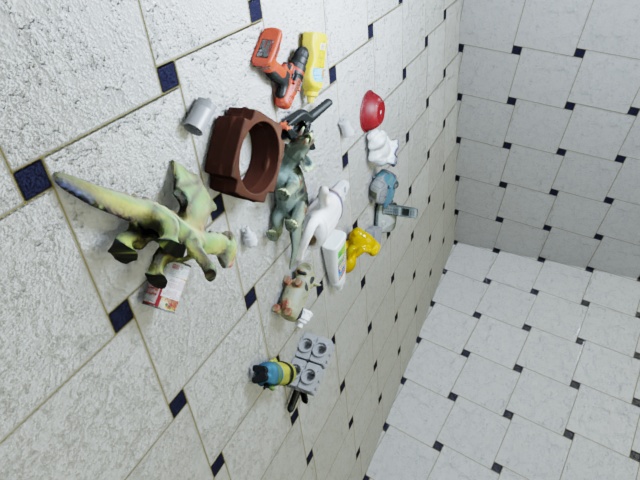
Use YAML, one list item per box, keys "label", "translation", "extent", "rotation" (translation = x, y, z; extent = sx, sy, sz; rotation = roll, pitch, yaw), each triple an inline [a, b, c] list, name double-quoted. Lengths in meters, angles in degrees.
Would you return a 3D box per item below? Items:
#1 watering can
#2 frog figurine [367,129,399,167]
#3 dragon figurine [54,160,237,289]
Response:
- label: "watering can"
  translation: [0.005, -0.078, 1.557]
  extent: [0.104, 0.339, 0.229]
  rotation: [28, 44, 5]
- label: "frog figurine"
  translation: [0.227, -0.366, 2.020]
  extent: [0.158, 0.137, 0.124]
  rotation: [22, 1, -37]
- label: "dragon figurine"
  translation: [-0.292, -0.055, 0.992]
  extent: [0.121, 0.249, 0.403]
  rotation: [-24, -52, 22]
